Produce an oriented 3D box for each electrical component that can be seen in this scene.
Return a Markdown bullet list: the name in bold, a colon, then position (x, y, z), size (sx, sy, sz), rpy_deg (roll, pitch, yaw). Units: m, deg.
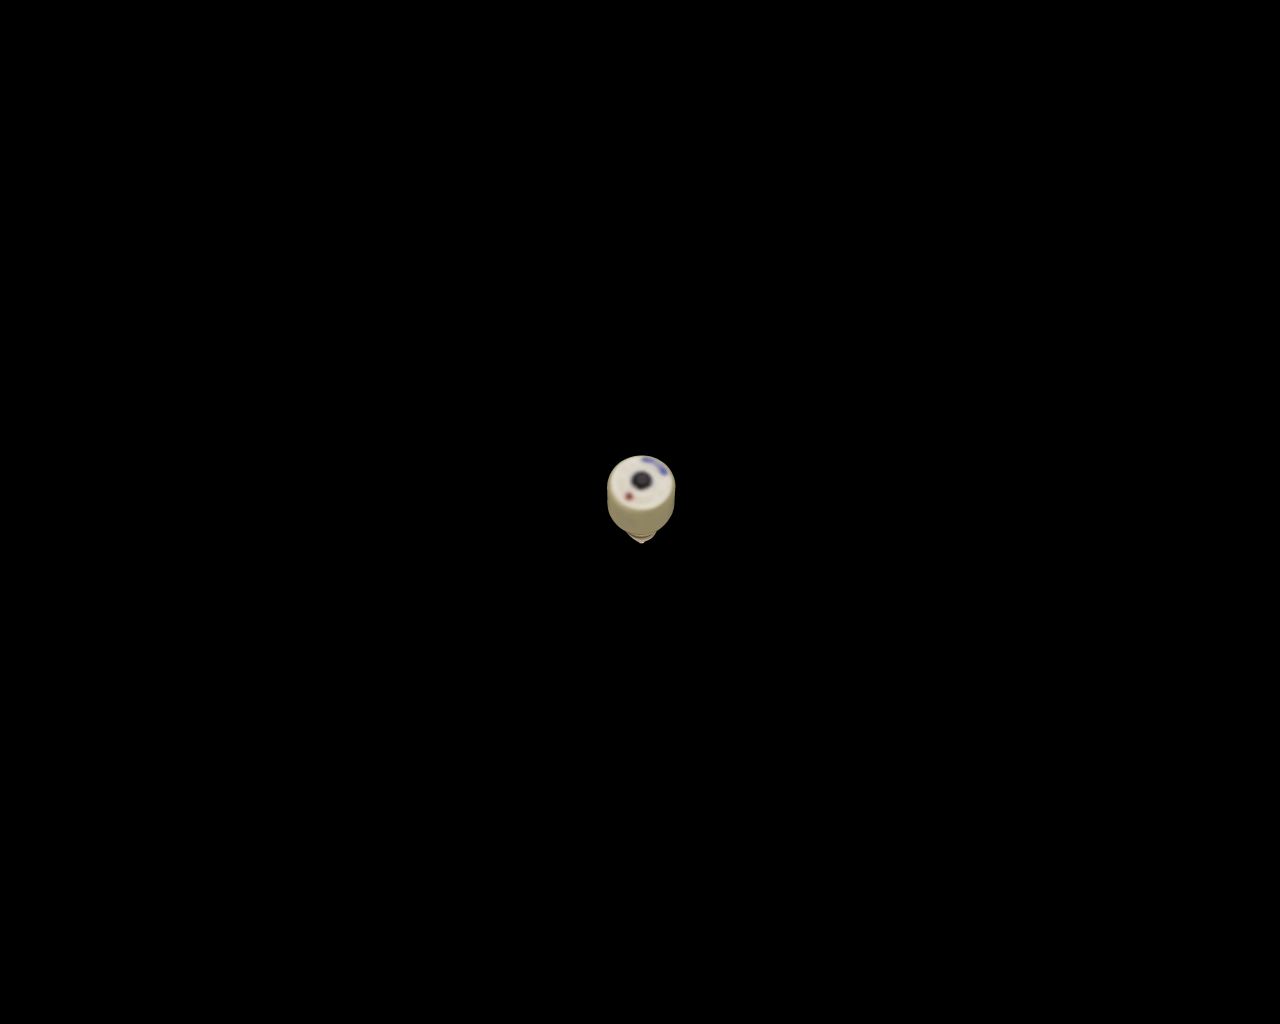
- **electrical component**: position (0.001, -0.003, 0.650), size (0.040, 0.040, 0.078), rpy_deg (0, -27, 0)
